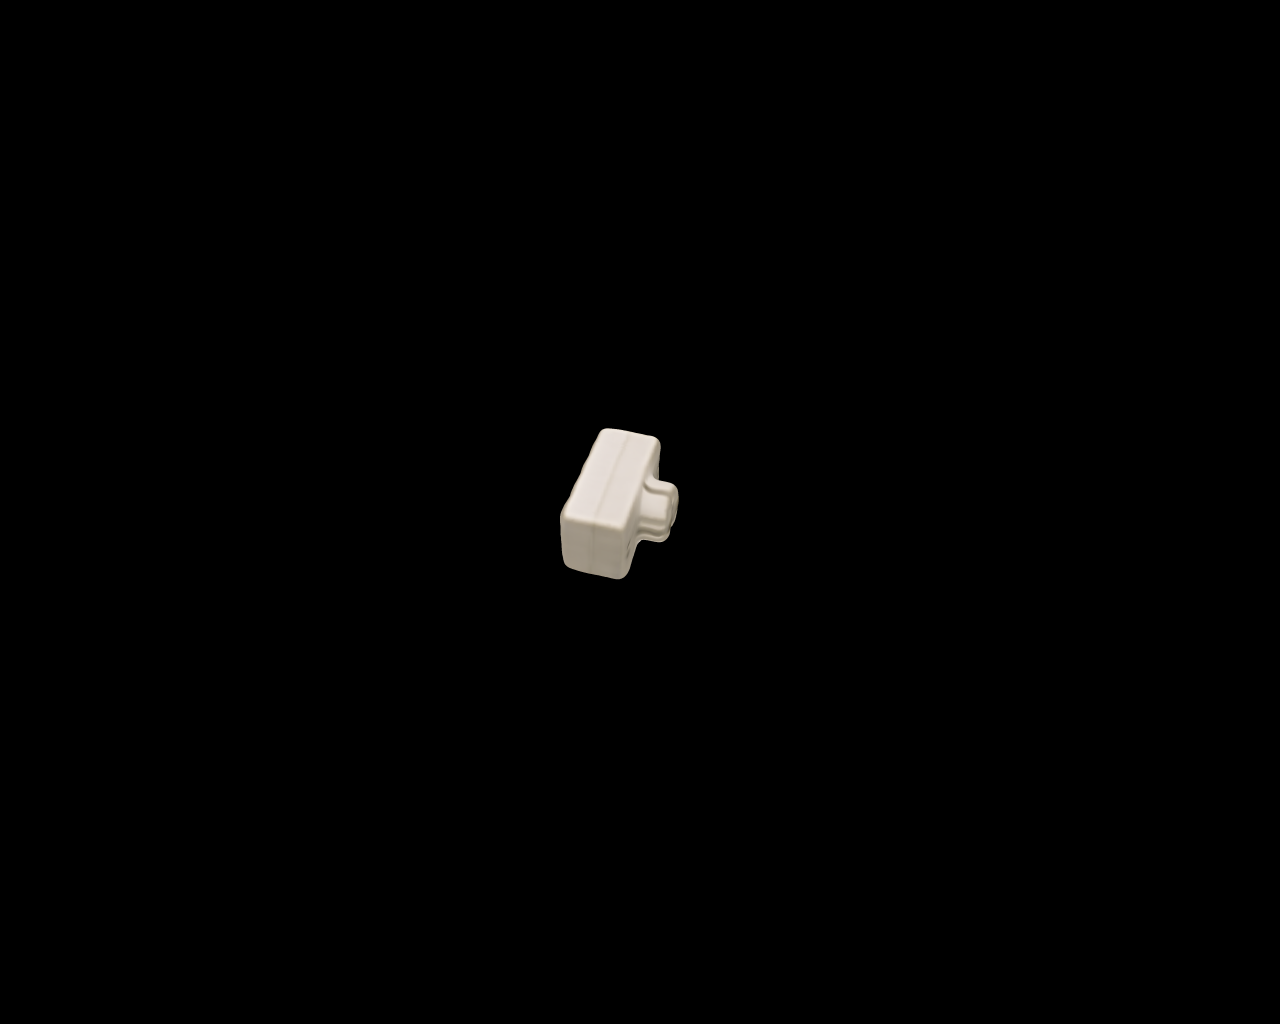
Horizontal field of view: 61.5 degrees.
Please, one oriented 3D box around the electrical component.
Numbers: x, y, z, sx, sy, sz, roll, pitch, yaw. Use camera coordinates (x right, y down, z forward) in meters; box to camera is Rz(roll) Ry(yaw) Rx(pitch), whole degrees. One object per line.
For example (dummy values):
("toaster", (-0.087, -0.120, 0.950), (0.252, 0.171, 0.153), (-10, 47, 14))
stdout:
("electrical component", (0.001, -0.003, 0.650), (0.076, 0.047, 0.083), (11, 47, 11))
